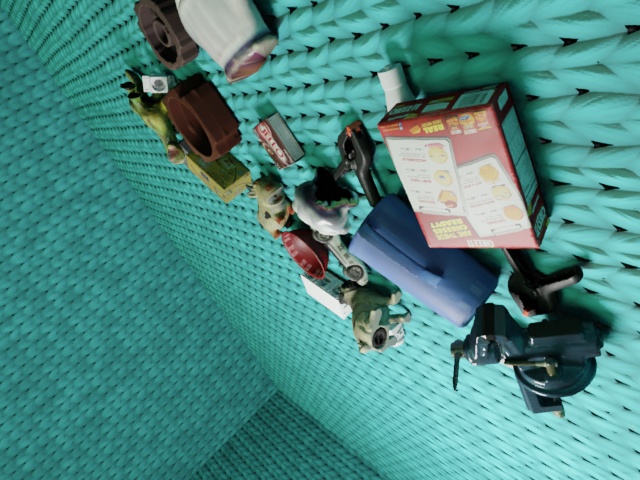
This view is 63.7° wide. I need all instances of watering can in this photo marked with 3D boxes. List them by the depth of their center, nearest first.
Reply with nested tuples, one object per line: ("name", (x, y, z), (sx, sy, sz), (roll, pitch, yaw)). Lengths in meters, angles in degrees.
("watering can", (-0.157, -0.394, 0.858), (0.223, 0.105, 0.345), (52, 157, -10))

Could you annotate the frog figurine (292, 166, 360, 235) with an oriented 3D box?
("frog figurine", (0.003, -0.055, 1.092), (0.137, 0.125, 0.156), (26, 142, 4))

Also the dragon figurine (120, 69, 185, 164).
("dragon figurine", (-0.478, -0.340, 1.499), (0.417, 0.123, 0.237), (47, 152, 48))
